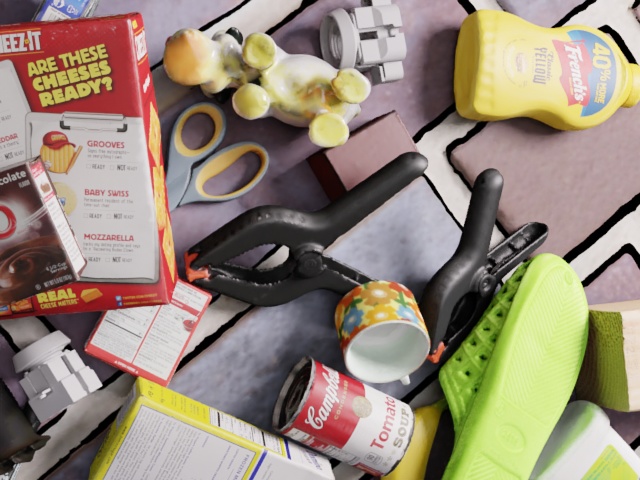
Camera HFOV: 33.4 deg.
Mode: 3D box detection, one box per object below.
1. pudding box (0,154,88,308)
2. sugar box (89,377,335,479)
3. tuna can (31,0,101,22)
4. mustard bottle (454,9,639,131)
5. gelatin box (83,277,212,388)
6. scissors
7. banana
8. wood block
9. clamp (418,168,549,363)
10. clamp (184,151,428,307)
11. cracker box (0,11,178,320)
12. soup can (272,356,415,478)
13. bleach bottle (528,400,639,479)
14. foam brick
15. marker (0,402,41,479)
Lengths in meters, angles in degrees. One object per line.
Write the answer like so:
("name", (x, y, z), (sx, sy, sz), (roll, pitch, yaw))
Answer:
("pudding box", (-0.232, 0.001, 0.748), (0.113, 0.039, 0.090), (-19, 106, 5))
("sugar box", (-0.087, 0.189, 0.862), (0.176, 0.048, 0.093), (26, 101, -16))
("tuna can", (-0.202, -0.171, 0.837), (0.033, 0.086, 0.086), (29, 79, -12))
("mustard bottle", (0.220, -0.150, 0.975), (0.191, 0.058, 0.096), (5, 84, -17))
("gelatin box", (-0.140, 0.067, 0.872), (0.073, 0.030, 0.089), (28, 80, -12))
("scissors", (-0.139, -0.046, 0.886), (0.201, 0.016, 0.096), (-25, 93, -16))
("banana", (0.083, 0.231, 0.925), (0.069, 0.037, 0.198), (7, 85, -15))
("wood block", (0.345, 0.097, 0.982), (0.205, 0.091, 0.090), (-5, 89, -17))
("clamp", (0.131, 0.023, 0.929), (0.171, 0.039, 0.120), (-53, 131, -13))
("clamp", (-0.006, 0.001, 0.883), (0.209, 0.036, 0.165), (-1, 122, -11))
("cracker box", (-0.201, -0.053, 0.792), (0.164, 0.072, 0.214), (-5, 107, 0))
("soup can", (0.020, 0.149, 0.895), (0.102, 0.069, 0.068), (27, 80, -14))
("bleach bottle", (0.294, 0.265, 0.972), (0.250, 0.068, 0.102), (44, 84, -12))
("foam brick", (0.039, -0.070, 0.919), (0.078, 0.053, 0.051), (-32, 96, -16))
("marker", (-0.247, 0.181, 0.840), (0.020, 0.020, 0.121), (26, 80, -14))
